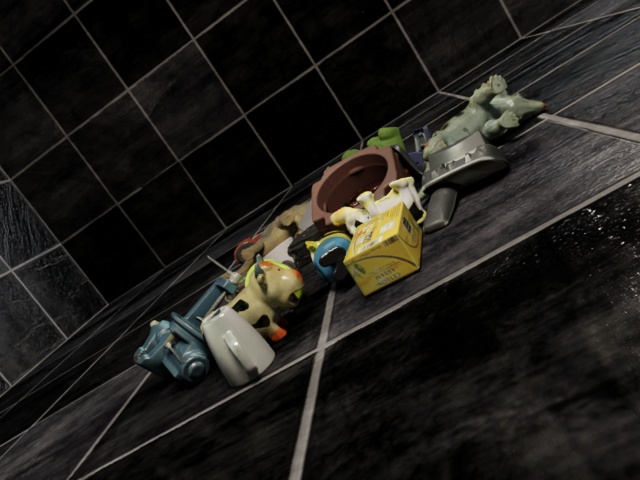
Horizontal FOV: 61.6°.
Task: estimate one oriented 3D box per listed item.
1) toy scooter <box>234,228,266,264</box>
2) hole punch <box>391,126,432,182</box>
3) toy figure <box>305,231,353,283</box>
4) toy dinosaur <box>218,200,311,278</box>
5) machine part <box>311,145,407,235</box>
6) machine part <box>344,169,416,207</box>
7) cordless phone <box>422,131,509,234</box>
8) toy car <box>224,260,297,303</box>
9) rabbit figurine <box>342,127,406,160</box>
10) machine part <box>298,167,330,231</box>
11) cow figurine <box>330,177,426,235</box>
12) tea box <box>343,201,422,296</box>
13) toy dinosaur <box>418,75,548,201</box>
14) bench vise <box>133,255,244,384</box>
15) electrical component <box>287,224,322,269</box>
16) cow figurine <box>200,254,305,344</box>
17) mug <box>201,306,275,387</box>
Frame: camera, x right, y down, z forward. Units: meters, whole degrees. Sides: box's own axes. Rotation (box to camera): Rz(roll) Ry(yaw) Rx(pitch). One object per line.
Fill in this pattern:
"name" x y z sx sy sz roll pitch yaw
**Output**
"toy scooter" -0.183 0.009 1.663 0.184 0.075 0.135 -31 11 -3
"hole punch" 0.229 -0.198 1.244 0.092 0.115 0.142 -41 9 -1
"toy figure" 0.031 0.029 0.949 0.089 0.082 0.180 -18 4 -4
"toy dinosaur" -0.081 -0.034 1.468 0.471 0.105 0.199 -36 11 -5
"machine part" 0.085 -0.092 1.127 0.201 0.087 0.201 -27 36 20
"machine part" 0.142 -0.105 1.263 0.179 0.056 0.179 -32 12 7
"cordless phone" 0.239 -0.090 0.916 0.147 0.088 0.184 -25 25 36
"toy car" -0.142 0.091 1.207 0.202 0.053 0.089 -15 21 37
"rabbit figurine" 0.140 -0.209 1.461 0.170 0.159 0.121 -18 2 -22
"machine part" 0.015 -0.089 1.322 0.243 0.079 0.079 -63 4 16
"cow figurine" 0.106 -0.043 0.981 0.167 0.098 0.068 -24 -2 22
"tea box" 0.103 0.010 0.847 0.098 0.068 0.170 -29 11 22
"toy dinosaur" 0.297 -0.208 1.131 0.405 0.131 0.192 -40 -1 -7
"bench vise" -0.232 0.156 1.002 0.240 0.128 0.224 -54 23 -11
"electrical component" -0.003 -0.004 1.242 0.134 0.058 0.115 -31 13 18
"cow figurine" -0.109 0.111 0.874 0.195 0.127 0.085 -35 14 9
"mug" -0.128 0.154 0.791 0.081 0.107 0.109 -36 9 -6
